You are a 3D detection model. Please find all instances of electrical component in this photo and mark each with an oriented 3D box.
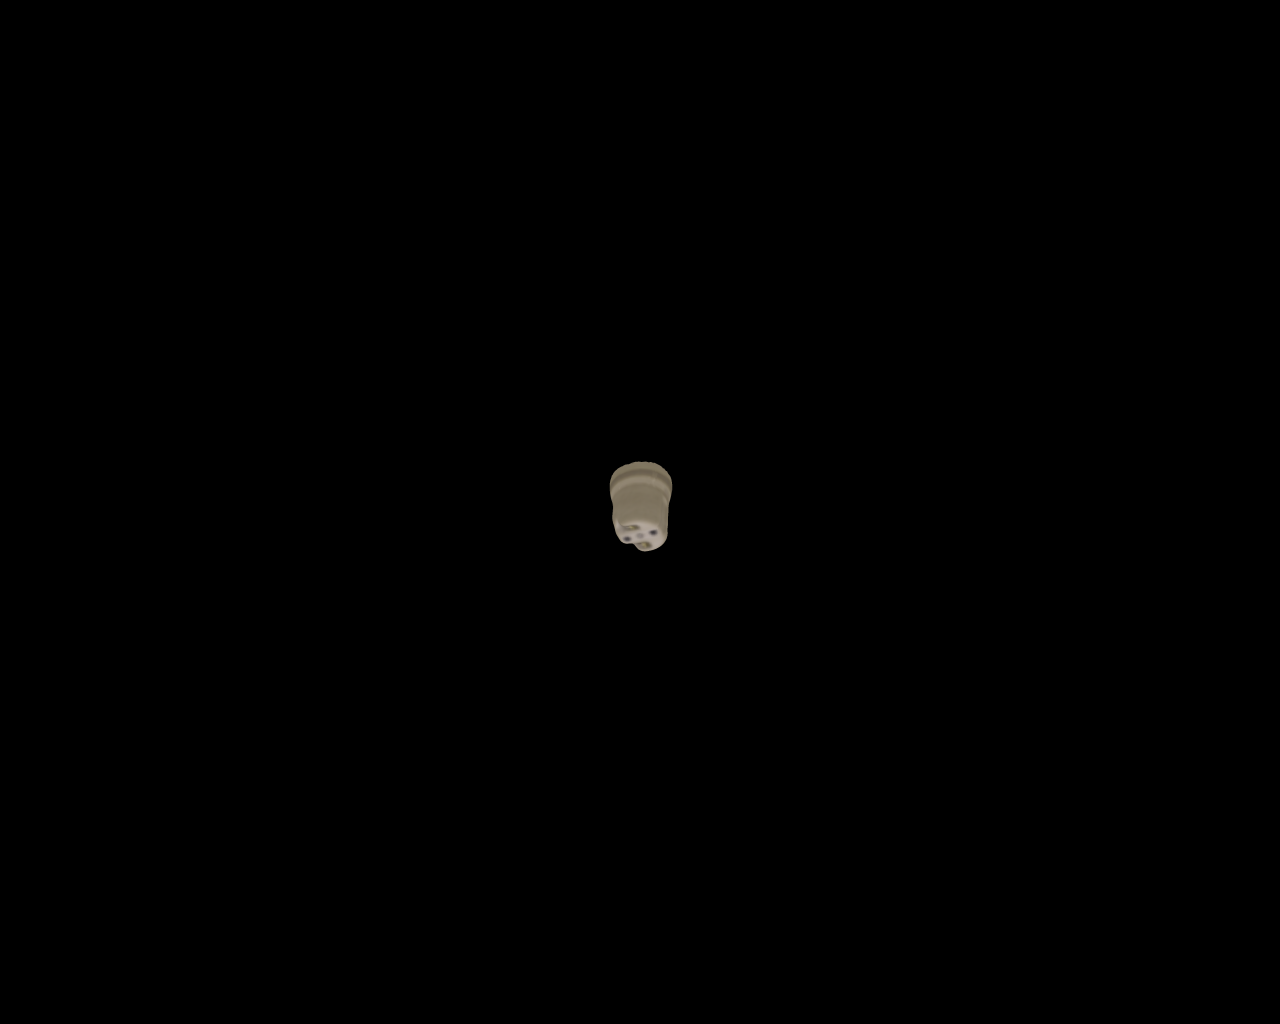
[{"bbox_3d":[0.001,-0.003,0.650,0.040,0.046,0.040,0,-40,0],"label":"electrical component"}]
